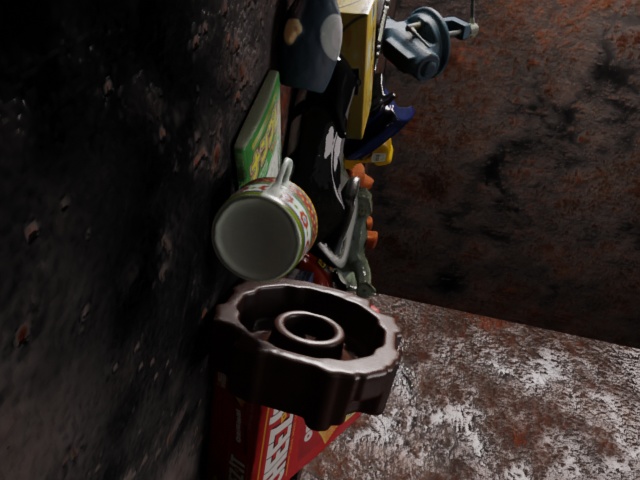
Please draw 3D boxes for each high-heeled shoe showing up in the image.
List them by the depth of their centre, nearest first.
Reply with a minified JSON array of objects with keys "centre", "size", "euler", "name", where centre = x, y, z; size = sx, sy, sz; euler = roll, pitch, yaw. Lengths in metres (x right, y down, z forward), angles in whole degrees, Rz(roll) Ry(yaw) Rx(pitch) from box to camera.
[{"centre":[-0.013,-0.106,0.664],"size":[0.248,0.086,0.145],"euler":[115,-30,-46],"name":"high-heeled shoe"}]

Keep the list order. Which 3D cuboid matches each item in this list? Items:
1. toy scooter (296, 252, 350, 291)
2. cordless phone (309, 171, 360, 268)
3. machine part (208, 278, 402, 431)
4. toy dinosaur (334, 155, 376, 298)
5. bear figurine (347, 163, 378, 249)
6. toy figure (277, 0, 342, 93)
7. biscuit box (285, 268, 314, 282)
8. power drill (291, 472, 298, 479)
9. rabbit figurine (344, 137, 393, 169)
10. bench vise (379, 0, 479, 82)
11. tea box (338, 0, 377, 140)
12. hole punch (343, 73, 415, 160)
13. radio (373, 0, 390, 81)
[{"centre":[-0.002,0.107,0.756],"size":[0.075,0.135,0.183],"euler":[-56,156,-70],"name":"toy scooter"},{"centre":[0.027,-0.057,0.769],"size":[0.184,0.089,0.146],"euler":[114,-8,-59],"name":"cordless phone"},{"centre":[-0.012,0.093,0.485],"size":[0.179,0.179,0.056],"euler":[-61,165,-71],"name":"machine part"},{"centre":[0.048,-0.026,1.077],"size":[0.192,0.131,0.404],"euler":[-100,-167,-62],"name":"toy dinosaur"},{"centre":[0.081,-0.094,1.216],"size":[0.120,0.132,0.195],"euler":[-102,-155,-64],"name":"bear figurine"},{"centre":[-0.004,-0.214,0.486],"size":[0.064,0.058,0.154],"euler":[-80,180,-76],"name":"toy figure"},{"centre":[-0.054,0.134,0.672],"size":[0.063,0.059,0.202],"euler":[-64,165,-67],"name":"biscuit box"},{"centre":[-0.061,0.385,1.009],"size":[0.207,0.086,0.232],"euler":[19,81,-80],"name":"power drill"},{"centre":[0.075,-0.244,1.057],"size":[0.162,0.122,0.173],"euler":[63,24,-66],"name":"rabbit figurine"},{"centre":[0.176,-0.370,0.975],"size":[0.224,0.241,0.128],"euler":[46,-31,44],"name":"bench vise"},{"centre":[0.034,-0.229,0.702],"size":[0.098,0.068,0.169],"euler":[-73,168,-47],"name":"tea box"},{"centre":[0.085,-0.180,0.846],"size":[0.142,0.092,0.116],"euler":[-33,-151,31],"name":"hole punch"},{"centre":[0.071,-0.364,0.814],"size":[0.131,0.073,0.229],"euler":[85,18,-70],"name":"radio"}]
